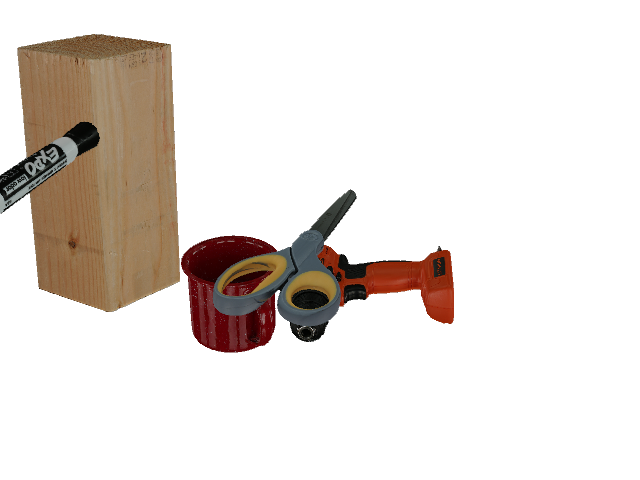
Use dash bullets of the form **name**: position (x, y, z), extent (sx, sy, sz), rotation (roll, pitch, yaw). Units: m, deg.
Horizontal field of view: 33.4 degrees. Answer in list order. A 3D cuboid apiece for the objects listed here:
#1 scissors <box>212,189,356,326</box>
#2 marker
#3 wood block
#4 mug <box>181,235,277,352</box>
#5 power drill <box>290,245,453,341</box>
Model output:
- **scissors**: position (0.004, 0.012, 0.787), extent (0.096, 0.016, 0.201), rotation (22, 35, 30)
- **marker**: position (-0.173, -0.044, 0.655), extent (0.020, 0.020, 0.121), rotation (0, 28, 26)
- **wood block**: position (-0.181, -0.059, 0.884), extent (0.091, 0.206, 0.090), rotation (14, 24, 32)
- **mug**: position (-0.077, 0.058, 1.011), extent (0.093, 0.081, 0.117), rotation (-19, 35, -29)
- **power drill**: position (0.060, 0.060, 1.236), extent (0.187, 0.057, 0.184), rotation (1, 28, 5)
